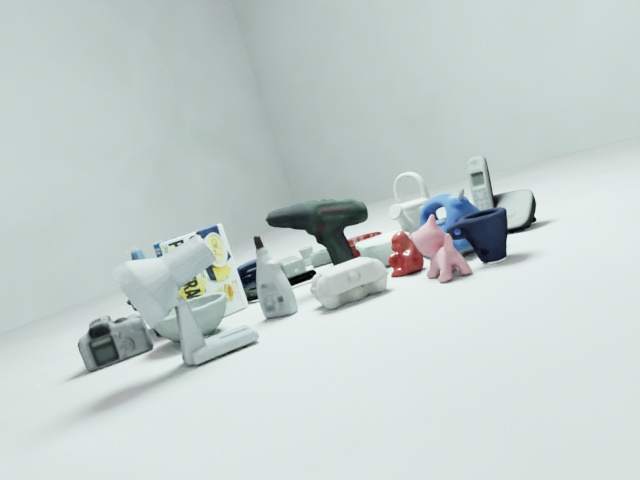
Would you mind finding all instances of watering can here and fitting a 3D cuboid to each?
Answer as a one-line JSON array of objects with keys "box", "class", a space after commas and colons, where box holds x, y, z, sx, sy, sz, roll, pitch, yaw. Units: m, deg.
[{"box": [0.242, -0.078, 1.466, 0.100, 0.194, 0.173, -15, 7, 21], "class": "watering can"}]

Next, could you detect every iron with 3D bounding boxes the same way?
[{"box": [0.273, -0.038, 1.274, 0.119, 0.141, 0.257, -19, 6, -18], "class": "iron"}]

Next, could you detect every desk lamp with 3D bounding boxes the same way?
[{"box": [-0.243, 0.112, 1.024, 0.203, 0.213, 0.117, -19, 7, -19], "class": "desk lamp"}]

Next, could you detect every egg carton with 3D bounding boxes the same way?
[{"box": [0.057, 0.083, 1.129, 0.150, 0.069, 0.107, -19, 6, -12], "class": "egg carton"}]

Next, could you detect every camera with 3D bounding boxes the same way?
[{"box": [-0.453, 0.210, 1.267, 0.143, 0.101, 0.136, -19, 6, -15], "class": "camera"}]

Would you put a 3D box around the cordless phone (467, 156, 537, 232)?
[{"box": [0.410, -0.109, 1.318, 0.147, 0.185, 0.094, -11, 9, 43], "class": "cordless phone"}]

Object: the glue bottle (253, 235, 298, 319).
[{"box": [-0.103, 0.073, 1.173, 0.078, 0.173, 0.037, -13, 7, 31], "class": "glue bottle"}]

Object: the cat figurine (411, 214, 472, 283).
[{"box": [0.222, 0.011, 1.082, 0.067, 0.118, 0.127, -19, 6, -11], "class": "cat figurine"}]

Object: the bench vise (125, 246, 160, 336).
[{"box": [-0.407, 0.116, 1.415, 0.122, 0.220, 0.206, -23, 8, -42], "class": "bench vise"}]

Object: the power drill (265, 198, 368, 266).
[{"box": [0.012, 0.005, 1.300, 0.230, 0.208, 0.075, -19, 7, -14], "class": "power drill"}]

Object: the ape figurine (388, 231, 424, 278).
[{"box": [0.175, 0.026, 1.200, 0.076, 0.092, 0.077, -18, 6, -5], "class": "ape figurine"}]

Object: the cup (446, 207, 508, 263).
[{"box": [0.304, -0.002, 1.079, 0.118, 0.095, 0.091, -18, 6, -4], "class": "cup"}]

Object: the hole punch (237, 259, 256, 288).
[{"box": [-0.180, 0.096, 1.570, 0.109, 0.091, 0.101, -19, 7, -18], "class": "hole punch"}]

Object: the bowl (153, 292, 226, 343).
[{"box": [-0.269, 0.172, 1.211, 0.167, 0.075, 0.167, -17, 6, 2], "class": "bowl"}]
